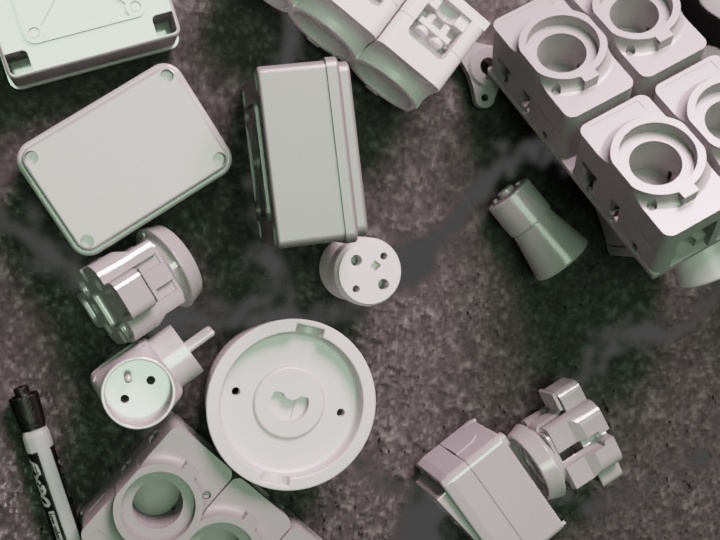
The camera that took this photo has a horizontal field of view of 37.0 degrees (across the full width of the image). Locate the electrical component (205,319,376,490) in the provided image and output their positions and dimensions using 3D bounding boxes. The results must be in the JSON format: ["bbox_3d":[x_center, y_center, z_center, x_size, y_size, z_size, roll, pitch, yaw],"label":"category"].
[{"bbox_3d":[-0.050,0.083,0.699,0.108,0.060,0.108,-1,92,-15],"label":"electrical component"}]

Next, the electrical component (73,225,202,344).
[{"bbox_3d":[-0.136,0.008,0.671,0.057,0.078,0.058,-35,101,-29],"label":"electrical component"}]

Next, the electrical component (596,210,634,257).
[{"bbox_3d":[0.200,-0.047,0.752,0.061,0.062,0.096,-17,97,-12],"label":"electrical component"}]

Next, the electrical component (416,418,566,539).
[{"bbox_3d":[0.089,0.161,0.737,0.061,0.062,0.096,-37,101,-9],"label":"electrical component"}]

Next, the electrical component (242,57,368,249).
[{"bbox_3d":[-0.037,-0.070,0.670,0.056,0.109,0.108,-7,95,-10],"label":"electrical component"}]

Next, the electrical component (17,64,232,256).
[{"bbox_3d":[-0.146,-0.068,0.670,0.113,0.057,0.078,-34,100,-10],"label":"electrical component"}]

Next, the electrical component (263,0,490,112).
[{"bbox_3d":[-0.006,-0.172,0.681,0.150,0.089,0.061,37,84,-13],"label":"electrical component"}]

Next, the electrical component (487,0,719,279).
[{"bbox_3d":[0.175,-0.103,0.675,0.105,0.060,0.186,-29,64,-9],"label":"electrical component"}]

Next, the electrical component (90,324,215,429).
[{"bbox_3d":[-0.125,0.060,0.672,0.079,0.077,0.043,-36,100,-9],"label":"electrical component"}]

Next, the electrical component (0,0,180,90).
[{"bbox_3d":[-0.177,-0.178,0.657,0.109,0.056,0.108,-18,97,-12],"label":"electrical component"}]

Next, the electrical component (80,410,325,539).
[{"bbox_3d":[-0.094,0.176,0.694,0.150,0.062,0.089,43,83,-12],"label":"electrical component"}]

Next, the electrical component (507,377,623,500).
[{"bbox_3d":[0.140,0.123,0.750,0.057,0.058,0.078,-30,99,-13],"label":"electrical component"}]

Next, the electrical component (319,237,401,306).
[{"bbox_3d":[0.000,0.000,0.710,0.045,0.055,0.045,-1,93,-13],"label":"electrical component"}]

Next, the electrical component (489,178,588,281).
[{"bbox_3d":[0.121,-0.031,0.746,0.044,0.044,0.065,-41,97,-8],"label":"electrical component"}]

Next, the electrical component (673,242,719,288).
[{"bbox_3d":[0.218,-0.022,0.701,0.045,0.045,0.055,-28,99,-11],"label":"electrical component"}]
